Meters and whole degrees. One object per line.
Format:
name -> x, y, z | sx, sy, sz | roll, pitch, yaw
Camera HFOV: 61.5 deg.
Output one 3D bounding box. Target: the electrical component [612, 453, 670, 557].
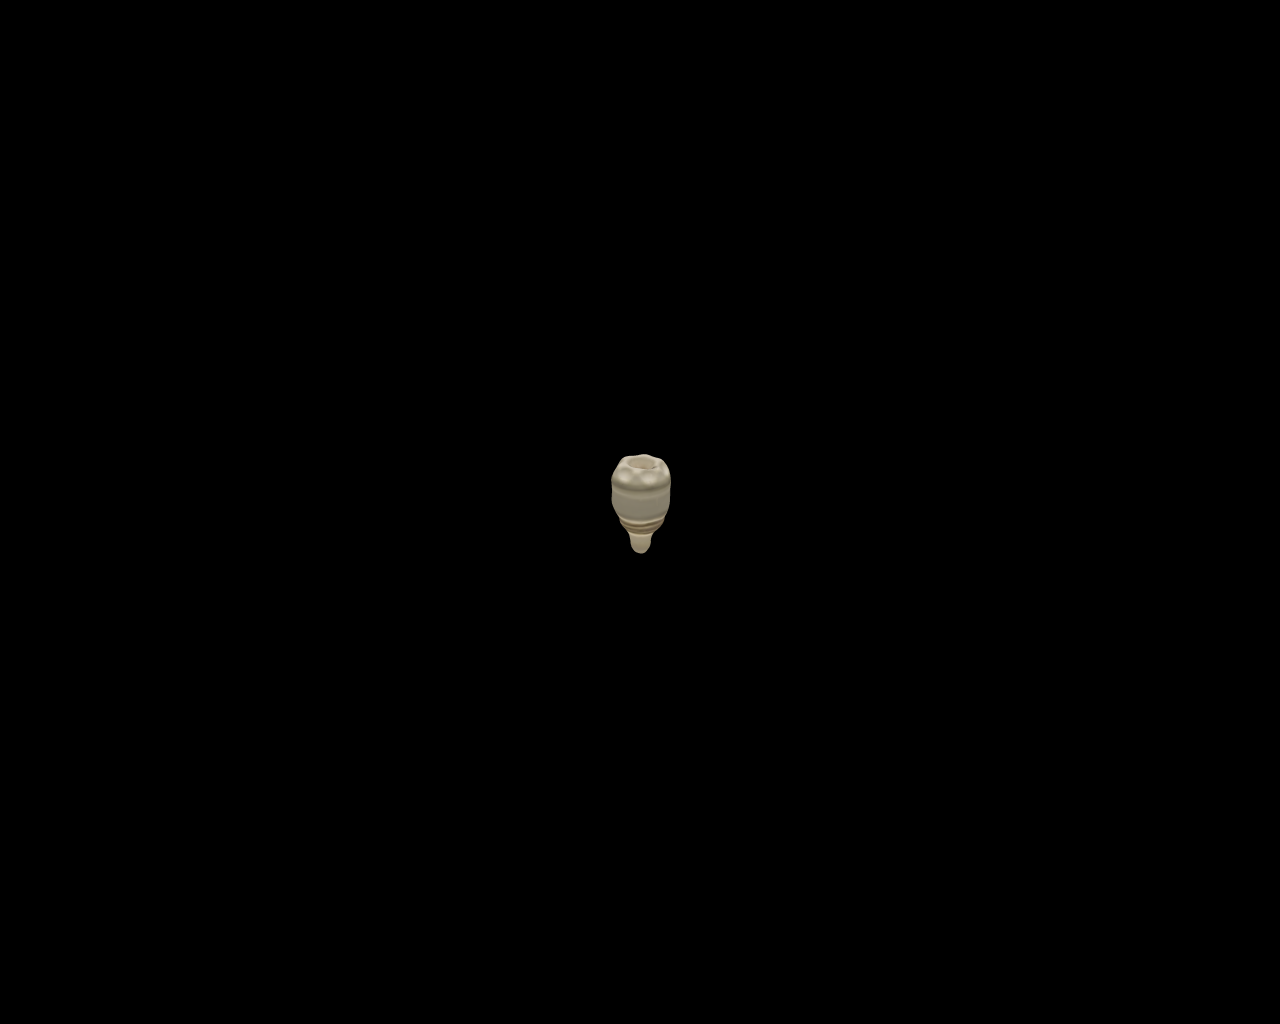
electrical component -> 0.001, -0.003, 0.650 | 0.035, 0.061, 0.035 | 0, 25, 0
